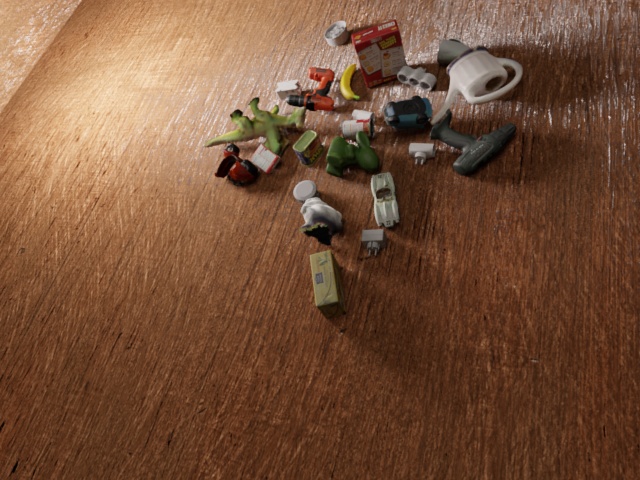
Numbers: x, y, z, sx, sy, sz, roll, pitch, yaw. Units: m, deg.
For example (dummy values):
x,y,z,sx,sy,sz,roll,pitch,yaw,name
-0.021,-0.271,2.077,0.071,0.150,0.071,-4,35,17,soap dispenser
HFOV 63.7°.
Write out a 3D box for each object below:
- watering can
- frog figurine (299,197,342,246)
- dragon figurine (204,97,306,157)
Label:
x,y,z,sx,sy,sz,roll,pitch,yaw,name
0.495,-0.526,1.730,0.347,0.102,0.229,-25,53,6,watering can
0.005,-0.082,1.623,0.137,0.120,0.163,13,49,-10,frog figurine
-0.227,-0.386,1.919,0.408,0.120,0.247,-34,61,8,dragon figurine
